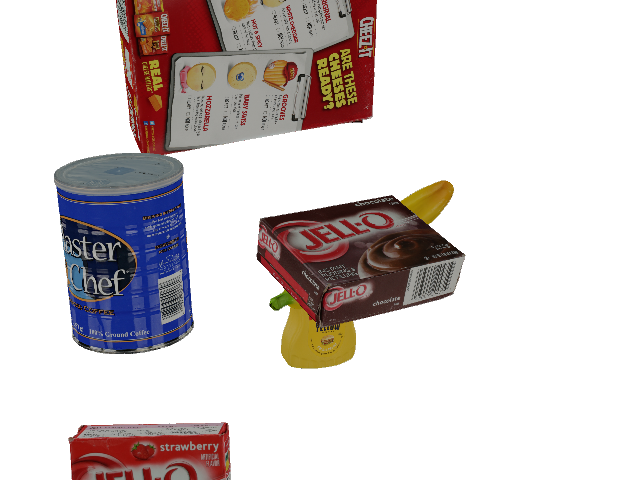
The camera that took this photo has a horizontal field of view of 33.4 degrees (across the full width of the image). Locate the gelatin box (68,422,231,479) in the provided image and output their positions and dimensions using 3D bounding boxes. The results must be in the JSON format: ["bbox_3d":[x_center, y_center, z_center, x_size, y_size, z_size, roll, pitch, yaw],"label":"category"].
[{"bbox_3d":[-0.095,0.143,0.605,0.089,0.073,0.030,-2,6,2],"label":"gelatin box"}]

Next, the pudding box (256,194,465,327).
[{"bbox_3d":[0.026,0.011,0.723,0.113,0.039,0.090,-9,35,-31],"label":"pudding box"}]

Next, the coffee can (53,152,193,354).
[{"bbox_3d":[-0.159,0.008,0.876,0.103,0.140,0.103,-2,19,0],"label":"coffee can"}]

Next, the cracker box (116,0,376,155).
[{"bbox_3d":[-0.063,-0.171,0.916,0.213,0.164,0.072,-12,40,-15],"label":"cracker box"}]

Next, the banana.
[{"bbox_3d":[0.041,0.011,0.990,0.198,0.037,0.069,-36,3,0],"label":"banana"}]

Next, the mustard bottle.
[{"bbox_3d":[0.004,0.067,1.352,0.096,0.192,0.058,-4,26,-20],"label":"mustard bottle"}]
